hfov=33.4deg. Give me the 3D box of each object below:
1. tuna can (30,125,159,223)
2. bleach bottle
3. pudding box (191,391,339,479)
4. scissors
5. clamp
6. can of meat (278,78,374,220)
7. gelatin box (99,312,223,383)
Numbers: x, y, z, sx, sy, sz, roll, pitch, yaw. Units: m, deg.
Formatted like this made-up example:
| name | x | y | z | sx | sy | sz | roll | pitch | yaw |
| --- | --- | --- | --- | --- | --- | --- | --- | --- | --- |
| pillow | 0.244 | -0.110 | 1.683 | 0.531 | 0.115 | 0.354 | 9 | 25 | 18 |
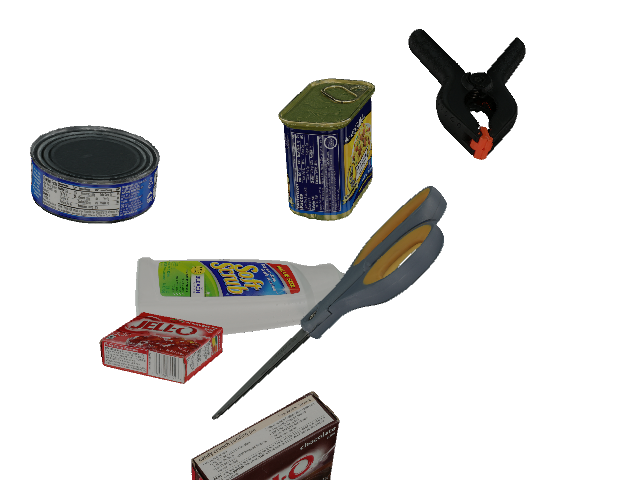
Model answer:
| name | x | y | z | sx | sy | sz | roll | pitch | yaw |
| --- | --- | --- | --- | --- | --- | --- | --- | --- | --- |
| tuna can | -0.153 | -0.045 | 0.726 | 0.086 | 0.034 | 0.086 | 7 | 29 | -4 |
| bleach bottle | -0.076 | 0.057 | 1.186 | 0.250 | 0.068 | 0.102 | -5 | 35 | -4 |
| pudding box | -0.042 | 0.174 | 0.803 | 0.113 | 0.090 | 0.039 | -28 | 56 | -28 |
| scissors | 0.007 | 0.047 | 0.638 | 0.016 | 0.202 | 0.096 | 42 | 1 | -14 |
| clamp | 0.141 | -0.151 | 1.051 | 0.120 | 0.171 | 0.039 | 6 | -44 | 5 |
| can of meat | 0.008 | -0.074 | 0.859 | 0.057 | 0.084 | 0.102 | 6 | 29 | 18 |
| gelatin box | -0.145 | 0.096 | 0.977 | 0.089 | 0.030 | 0.073 | 9 | 20 | 21 |
